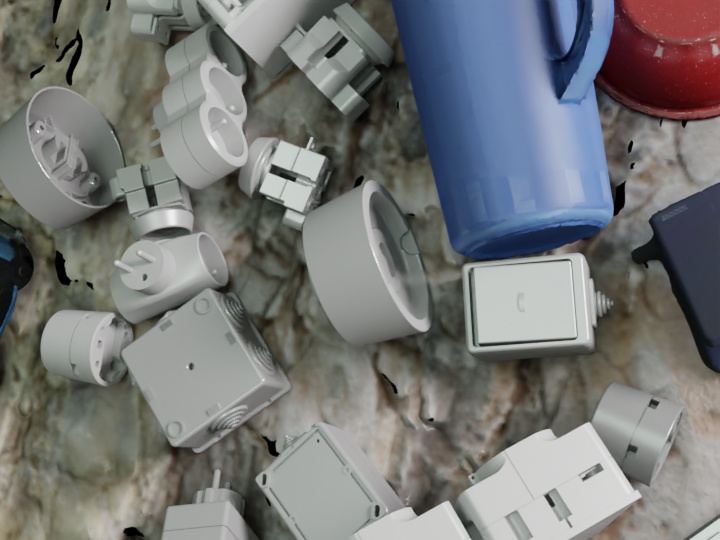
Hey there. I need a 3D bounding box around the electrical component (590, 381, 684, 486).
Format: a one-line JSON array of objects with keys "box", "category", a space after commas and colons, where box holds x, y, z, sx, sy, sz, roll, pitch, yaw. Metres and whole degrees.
[{"box": [0.174, 0.103, 0.686, 0.047, 0.055, 0.055, 23, 87, 22], "category": "electrical component"}]

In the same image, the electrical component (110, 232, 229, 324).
[{"box": [-0.148, 0.001, 0.782, 0.077, 0.079, 0.044, -23, 67, 15], "category": "electrical component"}]

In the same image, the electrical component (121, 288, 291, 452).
[{"box": [-0.113, 0.072, 0.777, 0.100, 0.048, 0.099, -36, 72, 7], "category": "electrical component"}]

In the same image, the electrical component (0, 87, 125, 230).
[{"box": [-0.228, -0.083, 0.816, 0.064, 0.099, 0.099, -33, 73, 15], "category": "electrical component"}]

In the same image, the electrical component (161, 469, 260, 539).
[{"box": [-0.101, 0.178, 0.750, 0.047, 0.065, 0.076, -9, 49, 15], "category": "electrical component"}]

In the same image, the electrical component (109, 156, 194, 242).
[{"box": [-0.153, -0.050, 0.812, 0.066, 0.048, 0.055, -16, 73, 2], "category": "electrical component"}]

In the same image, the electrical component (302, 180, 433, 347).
[{"box": [0.000, 0.000, 0.730, 0.060, 0.108, 0.108, -21, 75, 18], "category": "electrical component"}]

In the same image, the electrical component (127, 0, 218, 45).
[{"box": [-0.140, -0.215, 0.834, 0.057, 0.058, 0.078, 8, 82, 20], "category": "electrical component"}]

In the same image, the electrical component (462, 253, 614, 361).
[{"box": [0.118, 0.025, 0.712, 0.096, 0.061, 0.061, -5, 78, 15], "category": "electrical component"}]

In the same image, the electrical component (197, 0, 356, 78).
[{"box": [-0.044, -0.227, 0.791, 0.150, 0.089, 0.061, -42, 72, 5], "category": "electrical component"}]

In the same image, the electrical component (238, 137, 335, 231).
[{"box": [-0.055, -0.069, 0.789, 0.055, 0.048, 0.066, 22, 86, 11], "category": "electrical component"}]

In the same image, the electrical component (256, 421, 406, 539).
[{"box": [-0.020, 0.150, 0.733, 0.062, 0.061, 0.096, -43, 64, 5], "category": "electrical component"}]

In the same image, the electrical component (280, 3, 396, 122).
[{"box": [-0.012, -0.156, 0.786, 0.057, 0.058, 0.078, -44, 71, 8], "category": "electrical component"}]

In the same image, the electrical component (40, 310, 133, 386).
[{"box": [-0.205, 0.057, 0.805, 0.047, 0.055, 0.055, 6, 81, 21], "category": "electrical component"}]

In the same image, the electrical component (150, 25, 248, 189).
[{"box": [-0.127, -0.114, 0.794, 0.074, 0.052, 0.138, -27, 46, 23], "category": "electrical component"}]

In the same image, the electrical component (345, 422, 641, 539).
[{"box": [0.063, 0.166, 0.648, 0.186, 0.105, 0.060, -26, 69, -13], "category": "electrical component"}]
